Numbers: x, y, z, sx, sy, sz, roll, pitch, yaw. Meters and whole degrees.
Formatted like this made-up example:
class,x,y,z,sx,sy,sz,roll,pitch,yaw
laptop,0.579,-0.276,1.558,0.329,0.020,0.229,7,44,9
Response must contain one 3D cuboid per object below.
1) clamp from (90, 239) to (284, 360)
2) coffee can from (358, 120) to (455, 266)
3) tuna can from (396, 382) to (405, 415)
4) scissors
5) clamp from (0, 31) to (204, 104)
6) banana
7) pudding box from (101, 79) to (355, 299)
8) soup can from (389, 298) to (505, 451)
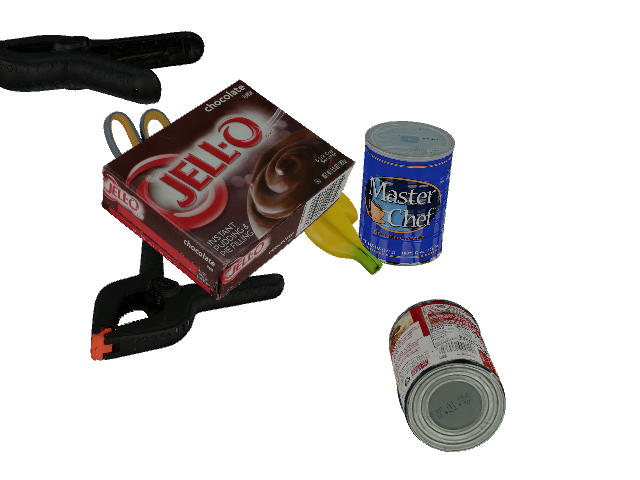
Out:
class,x,y,z,sx,sy,sz,roll,pitch,yaw
clamp,-0.157,0.049,1.028,0.165,0.036,0.209,26,35,25
coffee can,0.098,-0.056,1.246,0.103,0.140,0.103,2,29,-1
tuna can,0.110,0.143,1.069,0.034,0.086,0.086,-6,-3,33
scissors,-0.170,-0.063,1.197,0.016,0.201,0.096,-18,20,45
clamp,-0.173,-0.135,0.800,0.172,0.039,0.120,9,22,17
banana,0.010,-0.016,0.913,0.037,0.069,0.198,-41,13,8
pudding box,-0.051,-0.031,0.592,0.090,0.039,0.113,38,50,16
soup can,0.085,0.090,0.732,0.068,0.068,0.102,0,19,-2
